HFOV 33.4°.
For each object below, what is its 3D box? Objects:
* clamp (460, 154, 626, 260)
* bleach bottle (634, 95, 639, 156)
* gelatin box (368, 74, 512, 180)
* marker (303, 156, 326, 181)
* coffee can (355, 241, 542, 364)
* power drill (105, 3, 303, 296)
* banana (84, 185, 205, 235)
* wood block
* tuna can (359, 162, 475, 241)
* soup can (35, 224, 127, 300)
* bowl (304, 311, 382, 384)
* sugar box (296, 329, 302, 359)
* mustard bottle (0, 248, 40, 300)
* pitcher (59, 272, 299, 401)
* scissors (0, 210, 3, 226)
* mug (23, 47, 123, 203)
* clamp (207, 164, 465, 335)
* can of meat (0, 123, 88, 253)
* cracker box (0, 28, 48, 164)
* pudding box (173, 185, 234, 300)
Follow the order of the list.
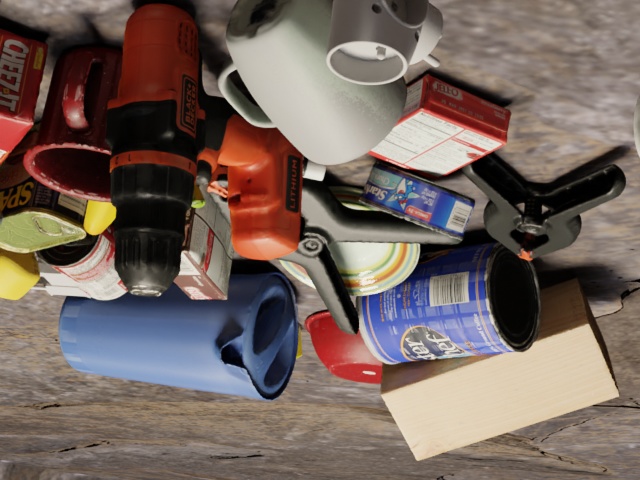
[{"bbox_3d":[0.161,-0.028,0.848,0.120,0.039,0.171,18,158,4],"label":"clamp"},{"bbox_3d":[0.293,-0.034,0.760,0.103,0.068,0.250,-2,159,24],"label":"bleach bottle"},{"bbox_3d":[0.079,-0.079,0.754,0.073,0.030,0.089,19,157,-25],"label":"gelatin box"},{"bbox_3d":[-0.055,-0.067,0.840,0.121,0.020,0.020,10,158,-8],"label":"marker"},{"bbox_3d":[0.119,0.059,0.989,0.141,0.103,0.102,-10,153,36],"label":"coffee can"},{"bbox_3d":[-0.073,-0.041,0.714,0.057,0.184,0.187,-3,166,23],"label":"power drill"},{"bbox_3d":[-0.152,-0.048,0.852,0.037,0.069,0.198,2,173,-33],"label":"banana"},{"bbox_3d":[0.172,0.126,1.041,0.206,0.090,0.091,-22,114,16],"label":"wood block"},{"bbox_3d":[0.075,-0.030,0.824,0.086,0.034,0.086,21,-176,-2],"label":"tuna can"},{"bbox_3d":[-0.221,0.012,1.022,0.068,0.068,0.102,1,158,14],"label":"soup can"},{"bbox_3d":[0.058,0.132,1.258,0.162,0.055,0.162,5,158,2],"label":"bowl"},{"bbox_3d":[-0.120,0.128,1.272,0.176,0.048,0.093,-4,-176,23],"label":"sugar box"},{"bbox_3d":[-0.313,0.000,0.892,0.058,0.096,0.191,-42,166,3],"label":"mustard bottle"},{"bbox_3d":[-0.148,0.096,1.154,0.243,0.145,0.149,2,146,22],"label":"pitcher"},{"bbox_3d":[-0.301,-0.042,0.850,0.096,0.016,0.202,18,-172,-20],"label":"scissors"},{"bbox_3d":[-0.154,-0.086,0.736,0.093,0.081,0.117,4,159,8],"label":"mug"},{"bbox_3d":[-0.006,0.001,0.910,0.209,0.036,0.165,23,130,-15],"label":"clamp"},{"bbox_3d":[-0.228,-0.043,0.864,0.102,0.084,0.057,-12,152,40],"label":"can of meat"},{"bbox_3d":[-0.315,-0.114,0.730,0.213,0.072,0.164,17,158,-26],"label":"cracker box"},{"bbox_3d":[-0.105,-0.008,0.906,0.039,0.090,0.113,1,158,13],"label":"pudding box"}]
